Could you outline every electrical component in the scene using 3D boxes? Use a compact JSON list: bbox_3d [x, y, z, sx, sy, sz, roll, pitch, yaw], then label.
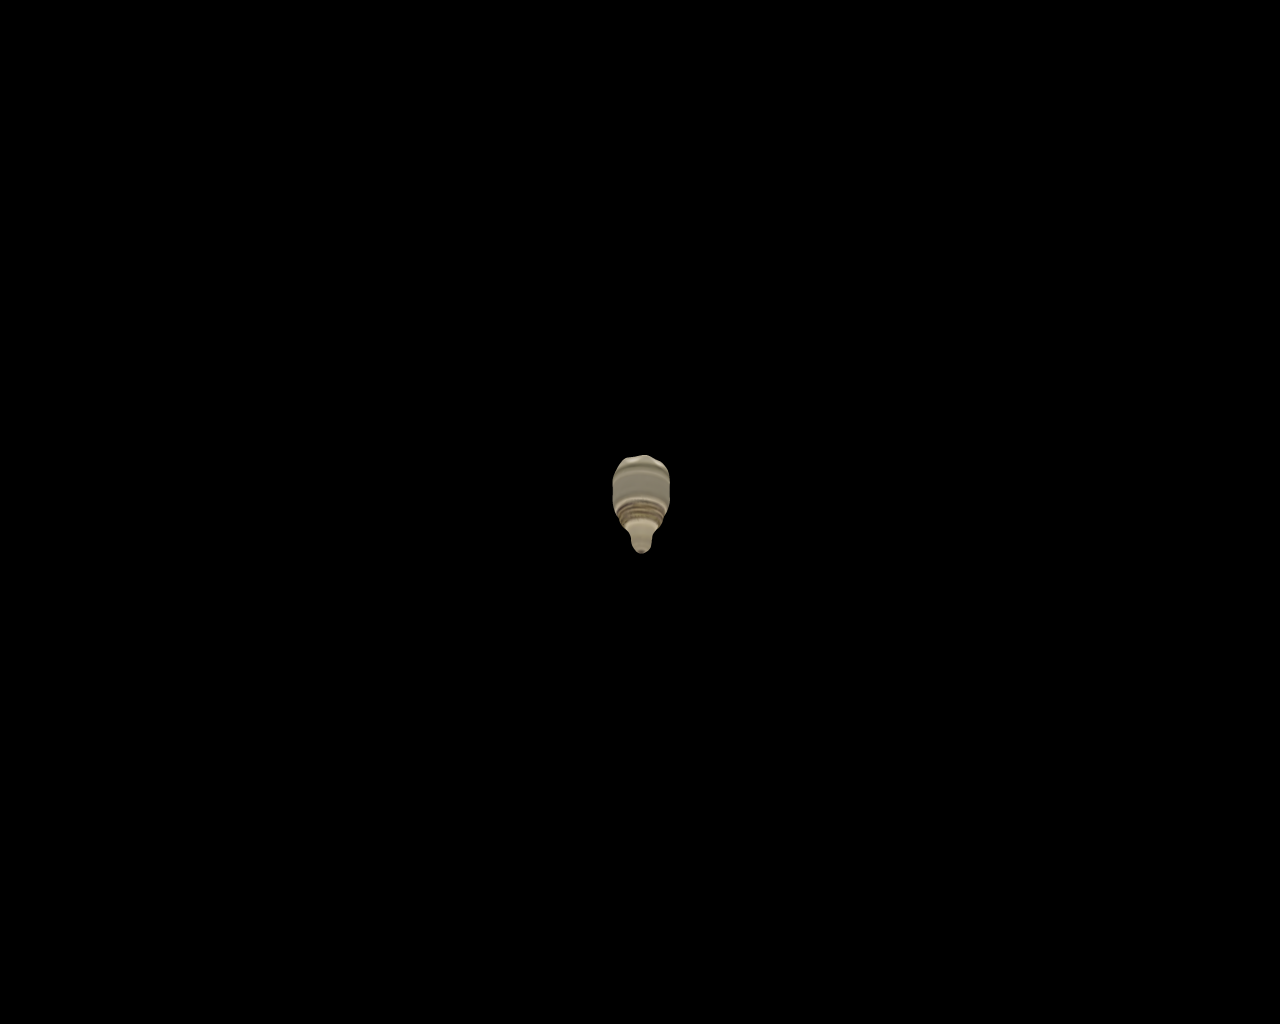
[{"bbox_3d":[0.001,-0.003,0.650,0.035,0.061,0.035,0,-29,0],"label":"electrical component"}]
